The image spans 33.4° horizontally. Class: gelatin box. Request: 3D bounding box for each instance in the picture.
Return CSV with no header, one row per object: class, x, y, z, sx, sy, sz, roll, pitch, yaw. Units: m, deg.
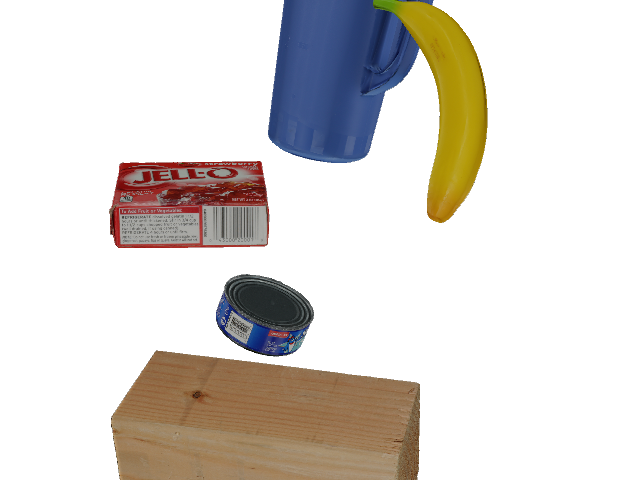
gelatin box,-0.076,-0.023,0.628,0.089,0.030,0.073,-1,23,-6

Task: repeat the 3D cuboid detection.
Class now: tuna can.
tuna can,-0.052,0.068,0.974,0.086,0.034,0.086,18,25,-9

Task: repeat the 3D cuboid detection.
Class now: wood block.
wood block,-0.036,0.151,0.782,0.206,0.090,0.090,6,30,14

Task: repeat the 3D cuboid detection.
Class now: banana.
banana,0.097,-0.112,0.841,0.070,0.198,0.037,-17,-19,12

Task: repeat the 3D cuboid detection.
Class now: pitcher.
pitcher,0.026,-0.202,1.065,0.145,0.243,0.149,11,19,-1
